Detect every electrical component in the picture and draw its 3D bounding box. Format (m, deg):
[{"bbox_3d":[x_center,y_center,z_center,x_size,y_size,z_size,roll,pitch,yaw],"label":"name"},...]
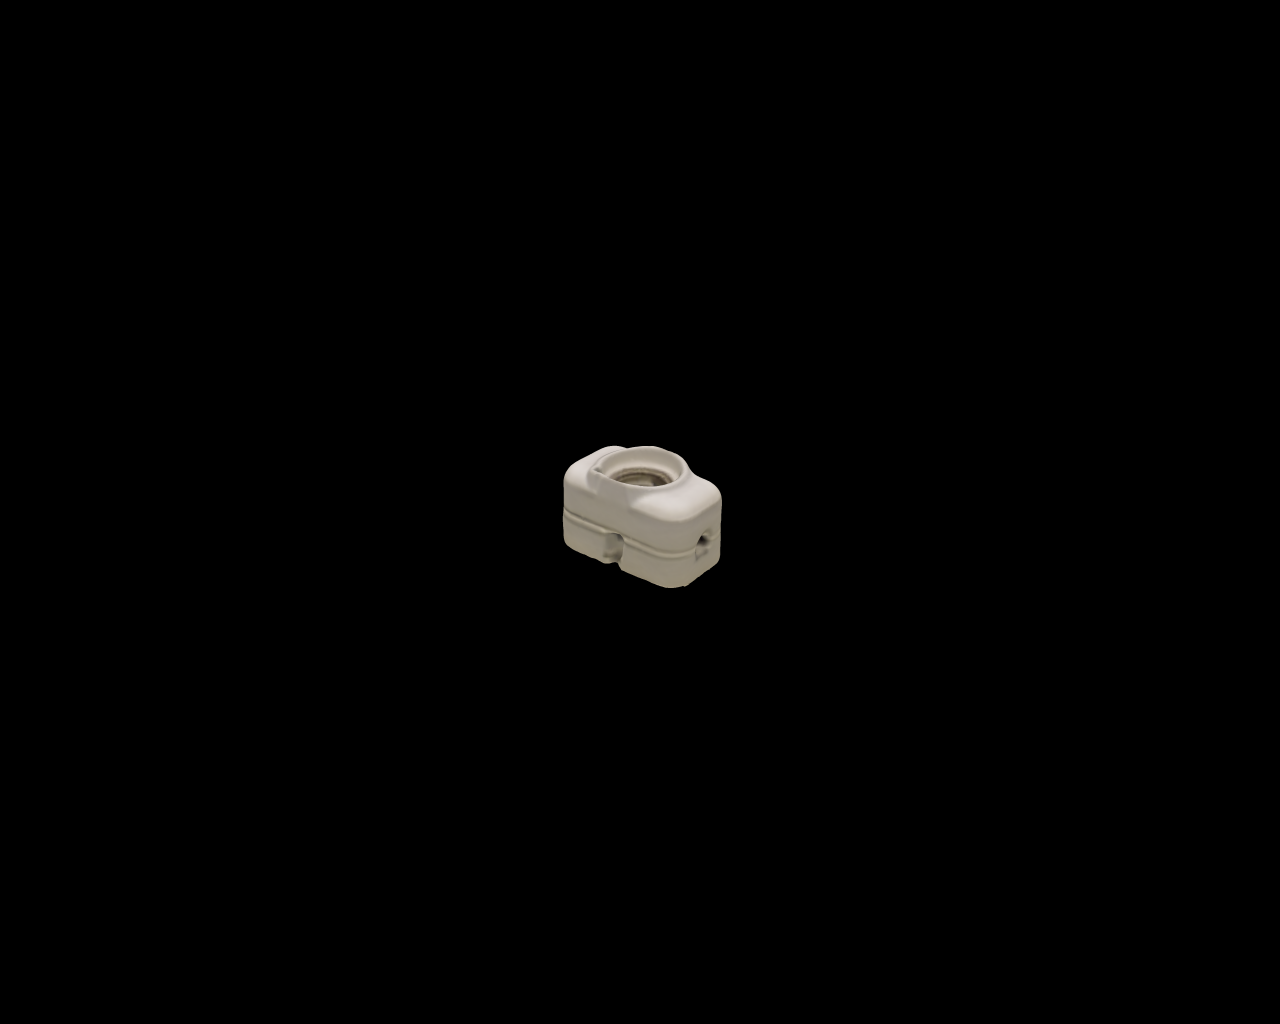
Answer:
[{"bbox_3d":[0.001,-0.003,0.650,0.095,0.059,0.054,22,37,34],"label":"electrical component"}]
